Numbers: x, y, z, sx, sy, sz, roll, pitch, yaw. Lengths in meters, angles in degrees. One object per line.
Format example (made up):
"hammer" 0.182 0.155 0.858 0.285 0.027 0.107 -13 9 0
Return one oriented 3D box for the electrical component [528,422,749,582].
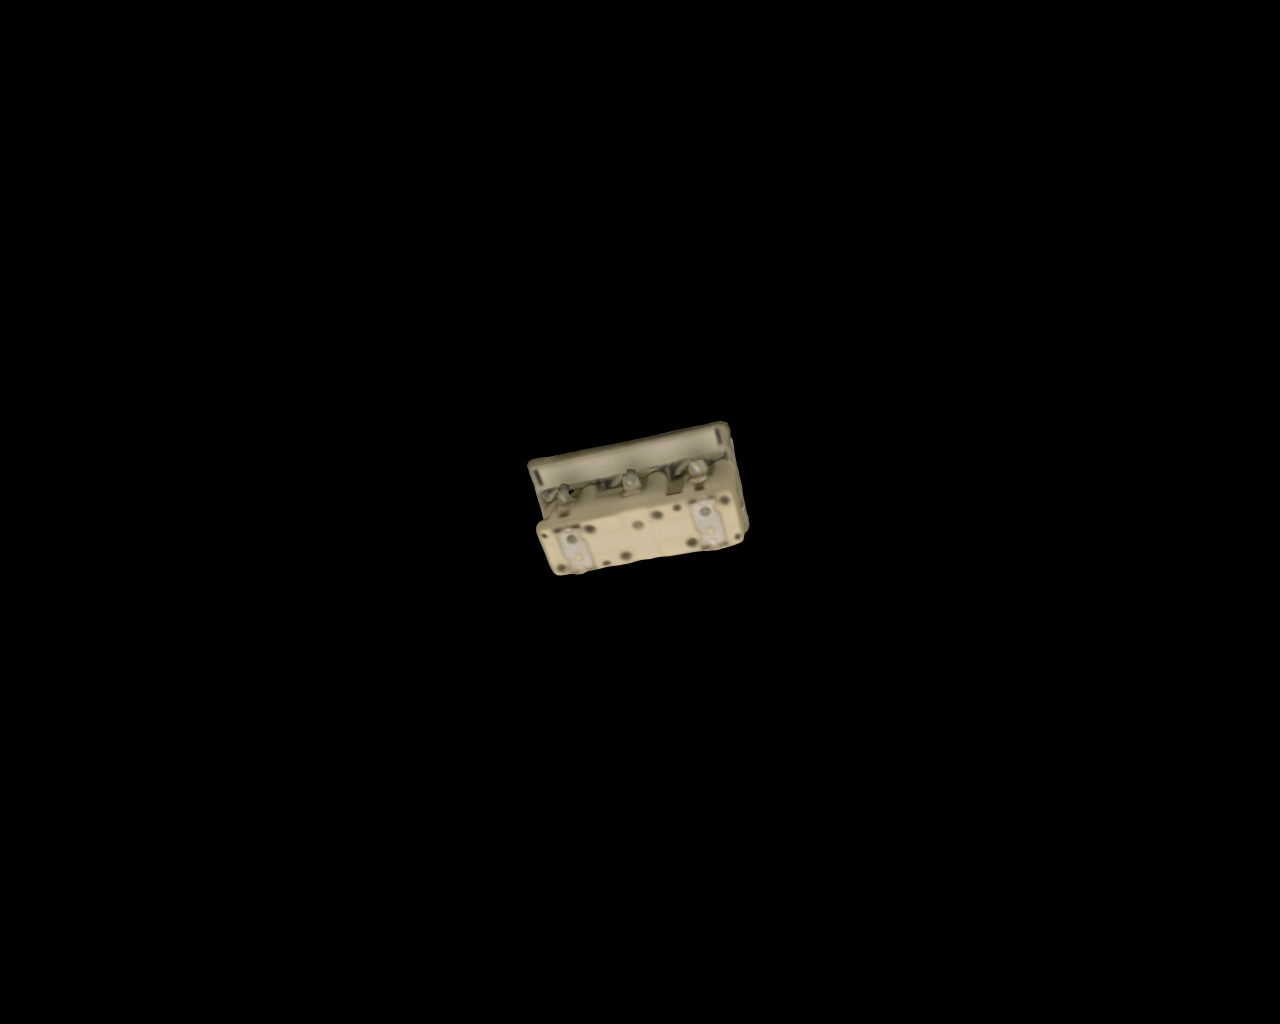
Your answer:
"electrical component" 0.001 -0.003 0.650 0.121 0.078 0.063 -10 36 8
